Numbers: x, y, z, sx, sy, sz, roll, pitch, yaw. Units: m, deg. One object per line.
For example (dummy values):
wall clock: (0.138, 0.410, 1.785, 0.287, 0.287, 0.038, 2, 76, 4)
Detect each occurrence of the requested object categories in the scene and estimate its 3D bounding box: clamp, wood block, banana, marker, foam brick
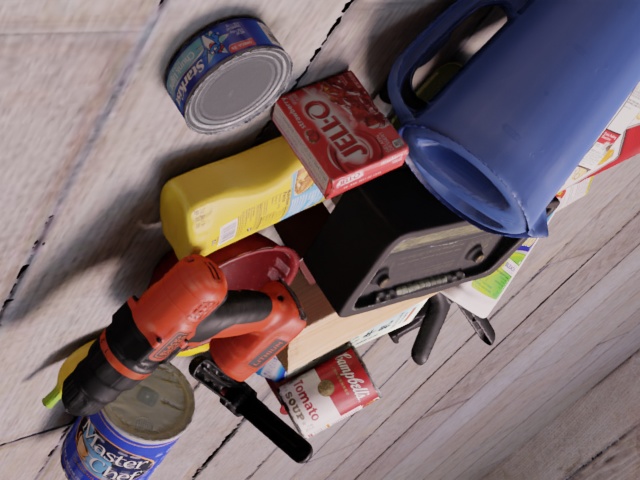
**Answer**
clamp: (-0.084, 0.185, 1.203, 0.036, 0.164, 0.210, -49, -177, -8)
wood block: (0.032, 0.042, 1.127, 0.205, 0.091, 0.090, -27, 153, -17)
banana: (-0.181, 0.109, 1.050, 0.197, 0.037, 0.070, -15, 156, -41)
clamp: (0.168, 0.065, 1.301, 0.120, 0.039, 0.171, -4, 104, -35)
marker: (0.045, -0.103, 0.937, 0.020, 0.020, 0.121, -16, 153, -38)
foam brick: (-0.007, 0.001, 1.044, 0.053, 0.051, 0.078, -31, 158, -4)

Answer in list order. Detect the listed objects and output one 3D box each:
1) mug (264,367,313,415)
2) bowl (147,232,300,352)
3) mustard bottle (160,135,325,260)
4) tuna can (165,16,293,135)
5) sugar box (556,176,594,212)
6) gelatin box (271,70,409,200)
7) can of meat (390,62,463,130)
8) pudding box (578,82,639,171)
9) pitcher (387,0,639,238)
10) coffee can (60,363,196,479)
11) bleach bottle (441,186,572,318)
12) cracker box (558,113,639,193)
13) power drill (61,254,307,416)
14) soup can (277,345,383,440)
mug: (-0.019, 0.146, 1.293, 0.117, 0.081, 0.093, -38, 158, 13)
bowl: (-0.101, 0.037, 0.980, 0.162, 0.055, 0.162, -28, 158, -13)
mustard bottle: (-0.036, -0.049, 0.885, 0.191, 0.058, 0.096, -24, 158, -22)
tuna can: (-0.063, -0.114, 0.741, 0.086, 0.034, 0.086, -29, 158, -13)
sugar box: (0.251, -0.047, 1.317, 0.176, 0.048, 0.093, -27, 158, -7)
gelatin box: (0.015, -0.084, 0.839, 0.073, 0.089, 0.030, -24, 156, -22)
can of meat: (0.123, -0.113, 0.978, 0.102, 0.057, 0.083, -46, 153, 27)
pudding box: (0.255, -0.123, 0.993, 0.089, 0.039, 0.114, 10, 121, -49)
pitcher: (0.178, -0.135, 0.869, 0.242, 0.145, 0.149, -49, 145, -13)
coffee can: (-0.203, 0.198, 1.116, 0.102, 0.103, 0.140, -14, 152, -40)
bleach bottle: (0.223, -0.035, 1.218, 0.102, 0.068, 0.251, 30, 96, -49)
cracker box: (0.274, -0.136, 1.103, 0.213, 0.072, 0.164, -24, 148, -21)
power drill: (-0.110, 0.087, 0.917, 0.185, 0.057, 0.187, -41, 157, 22)
soup can: (0.010, 0.173, 1.206, 0.102, 0.068, 0.068, -29, 158, -2)
